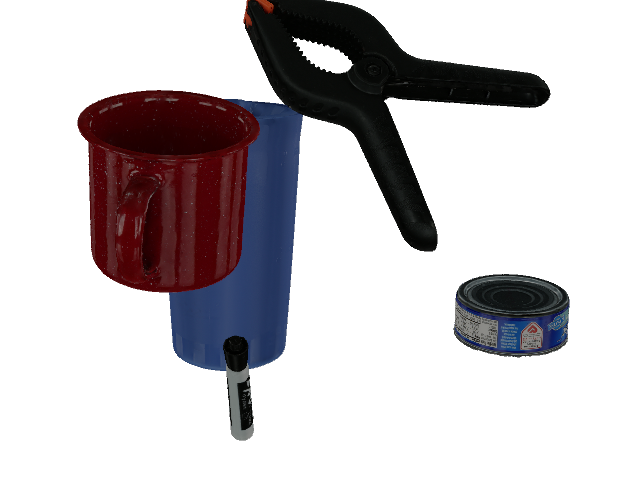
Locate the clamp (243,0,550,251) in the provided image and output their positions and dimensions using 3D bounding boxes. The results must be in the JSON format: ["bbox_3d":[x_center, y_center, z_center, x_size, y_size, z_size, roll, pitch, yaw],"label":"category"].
[{"bbox_3d":[0.031,-0.094,0.706,0.210,0.164,0.036,29,-31,6],"label":"clamp"}]

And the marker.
[{"bbox_3d":[-0.063,0.115,0.825,0.020,0.020,0.121,0,-43,-1],"label":"marker"}]

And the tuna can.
[{"bbox_3d":[0.144,0.055,0.805,0.086,0.034,0.086,0,19,0],"label":"tuna can"}]

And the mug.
[{"bbox_3d":[-0.082,-0.020,0.555,0.093,0.081,0.117,7,28,3],"label":"mug"}]

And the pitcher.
[{"bbox_3d":[-0.079,-0.011,1.001,0.149,0.243,0.145,-4,16,-20],"label":"pitcher"}]
